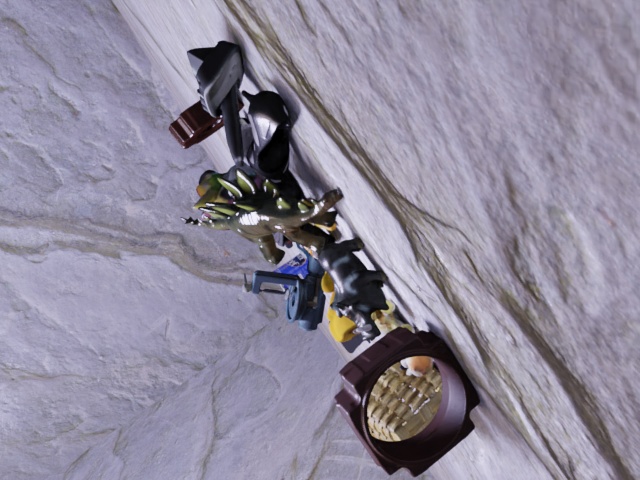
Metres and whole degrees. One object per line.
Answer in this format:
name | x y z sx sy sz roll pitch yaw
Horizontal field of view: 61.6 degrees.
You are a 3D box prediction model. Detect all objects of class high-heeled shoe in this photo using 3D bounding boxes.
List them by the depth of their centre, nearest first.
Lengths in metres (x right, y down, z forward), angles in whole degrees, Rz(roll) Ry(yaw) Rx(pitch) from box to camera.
high-heeled shoe | -0.068 -0.150 0.906 0.145 0.086 0.248 44 164 40

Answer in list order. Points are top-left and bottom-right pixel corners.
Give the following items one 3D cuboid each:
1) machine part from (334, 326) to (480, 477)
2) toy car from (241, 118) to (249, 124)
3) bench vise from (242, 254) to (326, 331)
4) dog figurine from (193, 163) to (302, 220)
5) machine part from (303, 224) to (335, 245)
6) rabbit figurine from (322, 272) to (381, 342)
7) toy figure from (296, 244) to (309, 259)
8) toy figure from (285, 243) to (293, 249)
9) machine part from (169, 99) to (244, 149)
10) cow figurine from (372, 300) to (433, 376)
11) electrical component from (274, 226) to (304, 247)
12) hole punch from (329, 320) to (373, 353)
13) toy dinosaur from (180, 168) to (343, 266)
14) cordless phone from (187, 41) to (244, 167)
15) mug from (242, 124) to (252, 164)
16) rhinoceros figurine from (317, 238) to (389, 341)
machine part | 0.143 0.261 0.878 0.201 0.201 0.087 58 169 -12
toy car | -0.169 -0.220 1.283 0.073 0.056 0.201 52 171 20
bench vise | -0.066 0.108 1.314 0.129 0.241 0.223 -127 48 -68
dog figurine | -0.173 -0.102 1.208 0.191 0.219 0.108 54 175 15
machine part | -0.002 -0.003 1.139 0.084 0.039 0.139 35 -176 -5
rabbit figurine | 0.051 0.112 1.141 0.162 0.122 0.173 56 -165 -60
toy figure | -0.010 0.040 1.396 0.154 0.058 0.064 57 -150 -19
toy figure | -0.102 -0.050 1.482 0.180 0.082 0.089 -124 24 -58
machine part | -0.251 -0.267 1.187 0.056 0.179 0.179 55 172 -8
cow figurine | 0.156 0.199 1.022 0.167 0.068 0.098 53 177 38
electrical component | -0.071 -0.028 1.200 0.075 0.119 0.047 20 118 35
hole punch | 0.100 0.219 1.417 0.142 0.092 0.115 56 143 22
toy dinosaur | -0.125 -0.046 1.045 0.198 0.105 0.472 38 150 -26
cordless phone | -0.160 -0.223 0.911 0.146 0.089 0.184 125 134 -82
mug | -0.126 -0.183 1.107 0.110 0.081 0.107 46 177 33
rhinoceros figurine | 0.064 0.087 0.972 0.190 0.112 0.073 63 170 6
